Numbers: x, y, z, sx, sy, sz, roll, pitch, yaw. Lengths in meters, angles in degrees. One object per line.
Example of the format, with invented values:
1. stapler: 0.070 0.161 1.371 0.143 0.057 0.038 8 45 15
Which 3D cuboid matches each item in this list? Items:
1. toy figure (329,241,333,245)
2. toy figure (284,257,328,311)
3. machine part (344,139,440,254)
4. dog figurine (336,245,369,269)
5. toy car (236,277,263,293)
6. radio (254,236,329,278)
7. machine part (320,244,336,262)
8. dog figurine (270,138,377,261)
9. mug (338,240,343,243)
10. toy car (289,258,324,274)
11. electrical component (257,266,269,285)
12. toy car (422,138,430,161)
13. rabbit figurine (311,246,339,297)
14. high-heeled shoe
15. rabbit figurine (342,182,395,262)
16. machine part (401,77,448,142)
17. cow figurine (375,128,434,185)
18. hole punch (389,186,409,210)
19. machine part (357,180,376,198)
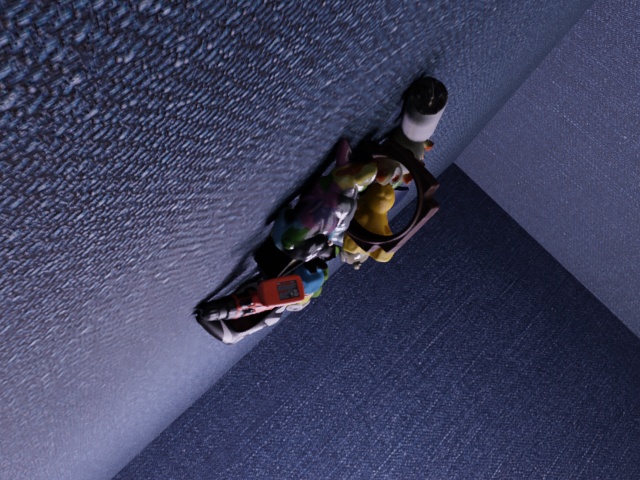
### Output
1. toy figure: -0.004 -0.003 1.418 0.064 0.058 0.154 -21 165 2
2. toy figure: -0.044 0.105 1.336 0.082 0.089 0.180 8 135 -22
3. machine part: 0.123 -0.088 1.091 0.201 0.201 0.087 -47 170 21
4. dog figurine: 0.116 -0.022 1.581 0.121 0.172 0.190 -18 164 -23
5. toy car: -0.155 0.126 1.360 0.202 0.056 0.073 -38 164 -50
6. radio: -0.036 -0.005 1.184 0.131 0.073 0.229 -48 173 30
7. machine part: -0.025 0.028 1.353 0.139 0.039 0.084 5 150 -31
8. dog figurine: 0.016 -0.077 0.974 0.191 0.108 0.219 -35 164 -40
9. mug: 0.064 -0.044 1.405 0.109 0.081 0.107 -6 127 -19
10. toy car: -0.055 0.081 1.463 0.109 0.103 0.161 -6 133 -27
11. electrical component: -0.109 0.066 1.269 0.119 0.047 0.075 -28 -177 39
12. toy car: 0.263 -0.252 1.428 0.089 0.053 0.202 -37 158 -30
13. rabbit figurine: -0.010 0.060 1.572 0.159 0.121 0.170 -43 159 -38
14. high-heeled shoe: -0.166 0.160 1.214 0.145 0.086 0.248 -42 156 6
15. rabbit figurine: 0.129 -0.056 1.239 0.162 0.122 0.173 -73 179 -69
16. machine part: 0.208 -0.260 1.090 0.079 0.079 0.243 -44 172 -3
17. cow figurine: 0.170 -0.189 1.201 0.085 0.127 0.195 -51 -176 46
18. hole punch: 0.207 -0.146 1.706 0.116 0.092 0.142 -32 169 -45
19. machine part: 0.144 -0.168 1.345 0.179 0.056 0.179 -42 173 -7
